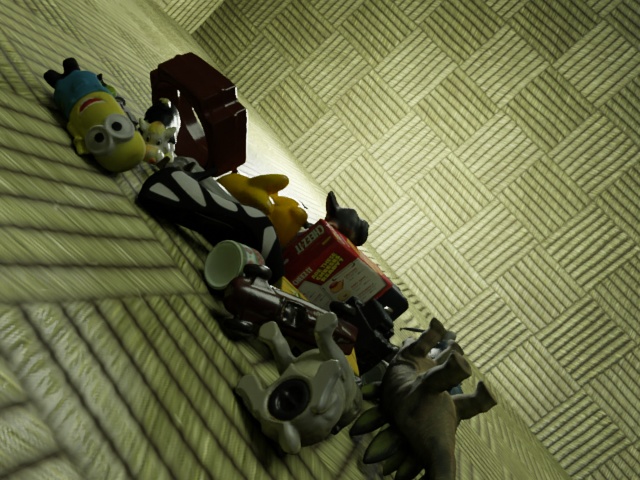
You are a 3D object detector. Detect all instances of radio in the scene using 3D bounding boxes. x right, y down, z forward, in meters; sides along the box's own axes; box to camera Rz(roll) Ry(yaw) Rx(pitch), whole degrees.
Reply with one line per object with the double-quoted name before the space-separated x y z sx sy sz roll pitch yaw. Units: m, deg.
"radio" 0.105 0.126 1.294 0.229 0.131 0.073 41 13 -36

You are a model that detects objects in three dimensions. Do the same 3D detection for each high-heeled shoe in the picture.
"high-heeled shoe" -0.155 -0.005 0.801 0.145 0.086 0.248 -36 94 -43

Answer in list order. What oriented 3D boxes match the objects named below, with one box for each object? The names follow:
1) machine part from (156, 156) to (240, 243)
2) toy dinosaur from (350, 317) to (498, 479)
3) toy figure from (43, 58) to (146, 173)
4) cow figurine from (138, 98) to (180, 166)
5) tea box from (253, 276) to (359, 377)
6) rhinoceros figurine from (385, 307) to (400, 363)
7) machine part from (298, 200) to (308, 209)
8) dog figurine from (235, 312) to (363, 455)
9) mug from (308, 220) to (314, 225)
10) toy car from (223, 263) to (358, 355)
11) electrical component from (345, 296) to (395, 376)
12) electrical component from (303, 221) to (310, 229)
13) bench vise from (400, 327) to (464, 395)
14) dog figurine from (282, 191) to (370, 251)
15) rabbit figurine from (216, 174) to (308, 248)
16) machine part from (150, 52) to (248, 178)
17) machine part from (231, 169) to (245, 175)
"machine part" -0.172 -0.046 0.892 0.243 0.079 0.079 43 10 -26
"toy dinosaur" 0.144 0.244 0.761 0.105 0.198 0.471 48 9 -7
"toy figure" -0.314 -0.175 0.760 0.180 0.082 0.089 48 11 19
"cow figurine" -0.270 -0.184 0.905 0.068 0.098 0.167 15 19 -18
"tea box" -0.023 0.146 0.808 0.169 0.068 0.098 47 9 -14
"rhinoceros figurine" 0.104 0.190 1.134 0.073 0.112 0.190 6 15 -28
"machine part" -0.070 -0.027 1.166 0.039 0.139 0.084 1 -29 37
"dog figurine" 0.000 0.202 0.639 0.190 0.121 0.172 63 34 -37
"mug" -0.064 -0.027 1.352 0.109 0.081 0.107 36 2 -28
"toy car" -0.033 0.103 0.719 0.202 0.089 0.053 26 -21 -19
"electrical component" 0.061 0.164 0.918 0.058 0.134 0.115 43 8 -37
"electrical component" -0.054 -0.003 1.231 0.045 0.102 0.078 56 -13 21
"bench vise" 0.233 0.289 1.087 0.240 0.129 0.223 46 42 -76
"dog figurine" -0.002 -0.003 1.030 0.219 0.192 0.108 83 17 -59
"rabbit figurine" -0.118 -0.060 0.988 0.173 0.122 0.162 35 -25 -18
"machine part" -0.231 -0.229 1.015 0.202 0.087 0.200 40 -35 22
"machine part" -0.148 -0.081 1.225 0.179 0.056 0.179 47 8 -8
